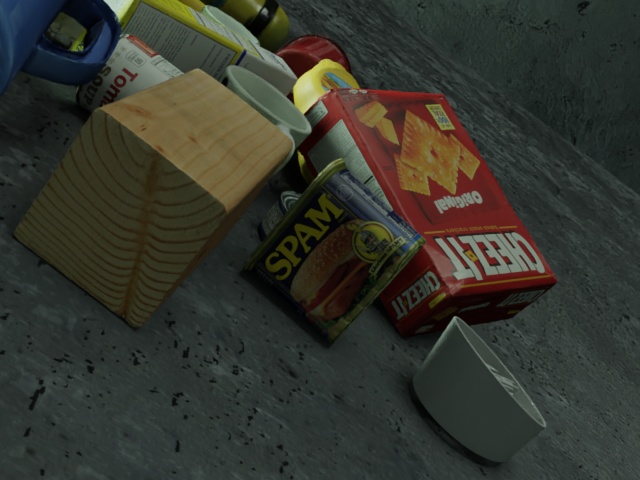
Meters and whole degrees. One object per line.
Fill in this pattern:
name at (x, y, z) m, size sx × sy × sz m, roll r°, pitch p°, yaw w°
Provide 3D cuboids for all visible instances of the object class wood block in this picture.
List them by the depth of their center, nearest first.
wood block at (-0.092, -0.036, 0.667) m, size 0.090 × 0.091 × 0.206 m, roll 38°, pitch 17°, yaw -3°

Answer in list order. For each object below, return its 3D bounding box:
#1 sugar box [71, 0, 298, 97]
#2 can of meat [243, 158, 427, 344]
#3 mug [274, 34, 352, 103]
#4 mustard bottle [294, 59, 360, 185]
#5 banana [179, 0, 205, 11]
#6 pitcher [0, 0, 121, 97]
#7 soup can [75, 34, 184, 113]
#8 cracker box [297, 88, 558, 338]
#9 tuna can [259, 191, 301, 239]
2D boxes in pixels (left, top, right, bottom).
sugar box at (-0.113, -0.142, 0.891) m, size 0.175 × 0.093 × 0.048 m, roll 22°, pitch 24°, yaw -44°
can of meat at (0.011, 0.009, 0.744) m, size 0.084 × 0.102 × 0.057 m, roll 42°, pitch 17°, yaw 5°
mug at (-0.029, -0.179, 1.186) m, size 0.117 × 0.093 × 0.081 m, roll 10°, pitch 19°, yaw 11°
mustard bottle at (0.014, -0.118, 1.059) m, size 0.096 × 0.058 × 0.191 m, roll 37°, pitch 31°, yaw -34°
banana at (-0.176, -0.284, 1.183) m, size 0.070 × 0.037 × 0.197 m, roll 30°, pitch -7°, yaw 36°
pitcher at (-0.215, -0.154, 0.664) m, size 0.149 × 0.145 × 0.243 m, roll -8°, pitch 30°, yaw -1°
soup can at (-0.123, -0.099, 0.802) m, size 0.102 × 0.069 × 0.068 m, roll 38°, pitch 17°, yaw 0°
cracker box at (0.092, -0.031, 0.925) m, size 0.163 × 0.072 × 0.214 m, roll -4°, pitch 58°, yaw -47°
tuna can at (-0.006, 0.001, 0.842) m, size 0.086 × 0.034 × 0.086 m, roll 34°, pitch 17°, yaw -13°
